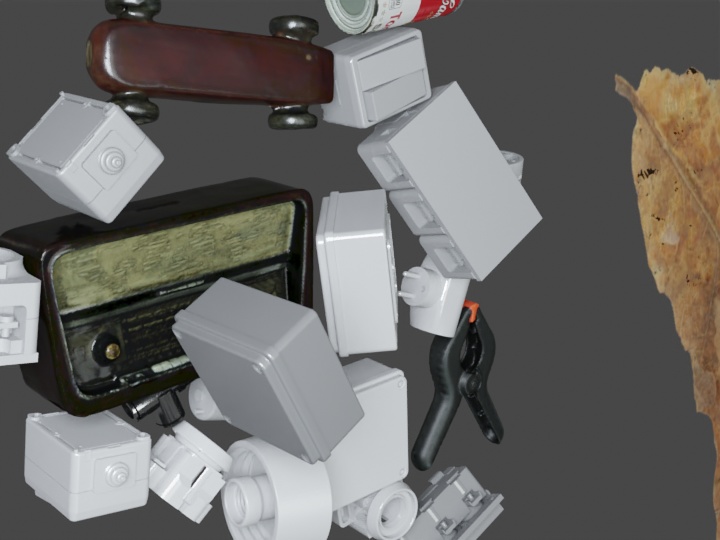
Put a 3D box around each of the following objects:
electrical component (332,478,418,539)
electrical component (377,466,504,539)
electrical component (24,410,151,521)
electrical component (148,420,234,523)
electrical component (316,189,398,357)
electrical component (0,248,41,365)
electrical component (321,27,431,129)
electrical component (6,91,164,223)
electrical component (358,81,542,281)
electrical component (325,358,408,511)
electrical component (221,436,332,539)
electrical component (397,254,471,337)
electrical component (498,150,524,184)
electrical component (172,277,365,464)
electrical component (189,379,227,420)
[{"bbox_3d":[0.017,0.220,1.015,0.078,0.057,0.058,-24,118,-34],"label":"electrical component"},{"bbox_3d":[0.075,0.255,1.068,0.121,0.079,0.063,-41,97,-25],"label":"electrical component"},{"bbox_3d":[-0.195,0.143,0.777,0.062,0.096,0.061,-5,106,-41],"label":"electrical component"},{"bbox_3d":[-0.139,0.158,0.859,0.057,0.058,0.078,-52,130,-13],"label":"electrical component"},{"bbox_3d":[0.000,0.000,0.894,0.056,0.108,0.108,-5,112,4],"label":"electrical component"},{"bbox_3d":[-0.286,0.021,0.663,0.150,0.089,0.061,-3,105,-41],"label":"electrical component"},{"bbox_3d":[0.017,-0.163,0.894,0.096,0.061,0.061,-29,121,-32],"label":"electrical component"},{"bbox_3d":[-0.179,-0.073,0.724,0.061,0.096,0.061,-53,131,-16],"label":"electrical component"},{"bbox_3d":[0.078,-0.076,0.946,0.089,0.062,0.150,-44,111,-22],"label":"electrical component"},{"bbox_3d":[-0.013,0.148,0.966,0.109,0.056,0.108,-17,114,-37],"label":"electrical component"},{"bbox_3d":[-0.077,0.187,0.891,0.060,0.108,0.108,-4,106,-34],"label":"electrical component"},{"bbox_3d":[0.066,0.018,1.005,0.079,0.043,0.077,12,95,-43],"label":"electrical component"},{"bbox_3d":[0.126,-0.084,1.021,0.055,0.055,0.047,-17,118,-37],"label":"electrical component"},{"bbox_3d":[-0.065,0.071,0.764,0.056,0.109,0.108,-44,130,-27],"label":"electrical component"},{"bbox_3d":[-0.104,0.103,0.883,0.078,0.040,0.040,7,99,-43],"label":"electrical component"}]
